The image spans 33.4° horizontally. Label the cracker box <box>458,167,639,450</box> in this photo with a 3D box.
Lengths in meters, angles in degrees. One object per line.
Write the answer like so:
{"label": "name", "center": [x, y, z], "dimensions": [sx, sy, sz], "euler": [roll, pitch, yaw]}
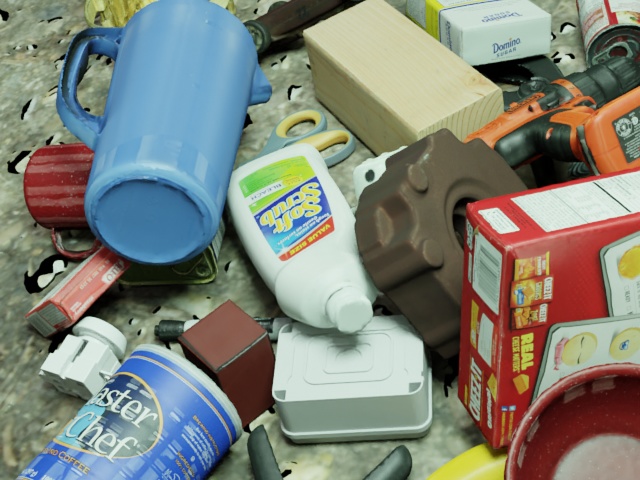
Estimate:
{"label": "cracker box", "center": [0.202, 0.037, 0.718], "dimensions": [0.213, 0.164, 0.072], "euler": [-12, 32, -14]}

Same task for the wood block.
{"label": "wood block", "center": [0.077, -0.137, 1.011], "dimensions": [0.090, 0.090, 0.206], "euler": [-28, 46, -14]}

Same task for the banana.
{"label": "banana", "center": [0.134, 0.164, 0.727], "dimensions": [0.198, 0.037, 0.069], "euler": [-14, 42, 1]}

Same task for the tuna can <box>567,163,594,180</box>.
{"label": "tuna can", "center": [0.252, -0.065, 0.889], "dimensions": [0.086, 0.033, 0.086], "euler": [-35, 10, 7]}

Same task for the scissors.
{"label": "scissors", "center": [-0.067, -0.081, 1.044], "dimensions": [0.201, 0.016, 0.096], "euler": [-14, 42, 0]}

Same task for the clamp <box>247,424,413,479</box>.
{"label": "clamp", "center": [-0.018, 0.200, 0.729], "dimensions": [0.120, 0.039, 0.171], "euler": [9, 48, 24]}

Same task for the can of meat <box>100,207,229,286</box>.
{"label": "can of meat", "center": [-0.136, -0.008, 0.961], "dimensions": [0.102, 0.057, 0.084], "euler": [-2, 42, 12]}

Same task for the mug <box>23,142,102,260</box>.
{"label": "mug", "center": [-0.223, -0.039, 1.002], "dimensions": [0.082, 0.093, 0.117], "euler": [-1, 82, 21]}

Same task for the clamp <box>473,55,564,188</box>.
{"label": "clamp", "center": [0.201, -0.124, 1.003], "dimensions": [0.164, 0.036, 0.210], "euler": [-41, 50, -22]}

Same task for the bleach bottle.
{"label": "bleach bottle", "center": [-0.006, 0.001, 0.863], "dimensions": [0.102, 0.068, 0.251], "euler": [-22, 29, -8]}

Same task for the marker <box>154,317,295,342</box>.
{"label": "marker", "center": [-0.080, 0.075, 0.887], "dimensions": [0.121, 0.020, 0.020], "euler": [-2, 45, 13]}

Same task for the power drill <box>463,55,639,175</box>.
{"label": "power drill", "center": [0.226, -0.100, 0.860], "dimensions": [0.184, 0.057, 0.188], "euler": [-32, 13, -13]}

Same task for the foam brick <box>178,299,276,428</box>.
{"label": "foam brick", "center": [-0.066, 0.097, 0.820], "dimensions": [0.051, 0.078, 0.053], "euler": [-36, 50, -22]}

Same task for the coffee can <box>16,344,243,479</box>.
{"label": "coffee can", "center": [-0.137, 0.158, 0.757], "dimensions": [0.103, 0.103, 0.140], "euler": [20, 54, 31]}

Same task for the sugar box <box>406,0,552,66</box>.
{"label": "sugar box", "center": [0.156, -0.226, 1.079], "dimensions": [0.093, 0.048, 0.176], "euler": [-10, 32, -9]}

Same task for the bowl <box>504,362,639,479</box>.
{"label": "bowl", "center": [0.194, 0.162, 0.677], "dimensions": [0.162, 0.055, 0.162], "euler": [-1, 69, 2]}

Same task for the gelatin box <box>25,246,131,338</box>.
{"label": "gelatin box", "center": [-0.206, 0.044, 0.911], "dimensions": [0.073, 0.030, 0.089], "euler": [-49, 12, -30]}

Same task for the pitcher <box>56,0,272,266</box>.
{"label": "pitcher", "center": [-0.139, -0.097, 0.920], "dimensions": [0.149, 0.145, 0.242], "euler": [-17, 38, 17]}

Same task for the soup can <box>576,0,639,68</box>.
{"label": "soup can", "center": [0.289, -0.210, 1.044], "dimensions": [0.068, 0.068, 0.102], "euler": [-5, 44, 10]}
